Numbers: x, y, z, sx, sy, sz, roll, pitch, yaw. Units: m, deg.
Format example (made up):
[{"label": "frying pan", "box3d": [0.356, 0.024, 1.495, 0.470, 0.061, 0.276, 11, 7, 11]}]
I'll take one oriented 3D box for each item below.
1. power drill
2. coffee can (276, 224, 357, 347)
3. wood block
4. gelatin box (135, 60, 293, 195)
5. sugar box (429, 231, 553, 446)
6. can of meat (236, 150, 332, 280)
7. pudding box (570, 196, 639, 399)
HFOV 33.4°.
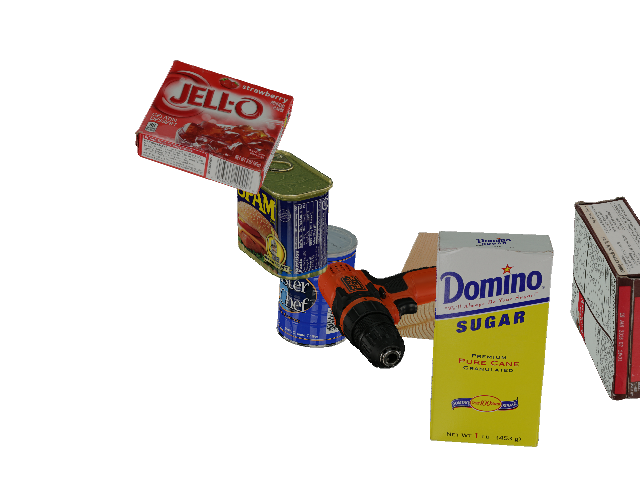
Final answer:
[{"label": "power drill", "box3d": [0.106, 0.066, 1.119, 0.187, 0.057, 0.184, -7, 28, -16]}, {"label": "coffee can", "box3d": [-0.006, 0.060, 1.456, 0.103, 0.140, 0.103, 3, 23, -2]}, {"label": "wood block", "box3d": [0.177, 0.066, 1.624, 0.091, 0.090, 0.206, 4, 22, 13]}, {"label": "gelatin box", "box3d": [-0.071, -0.078, 0.726, 0.089, 0.073, 0.030, 18, -37, 2]}, {"label": "sugar box", "box3d": [0.139, 0.082, 0.885, 0.093, 0.176, 0.048, 2, 21, 6]}, {"label": "can of meat", "box3d": [-0.034, -0.022, 0.934, 0.057, 0.084, 0.102, -15, 30, -28]}, {"label": "pudding box", "box3d": [0.192, 0.035, 0.688, 0.039, 0.090, 0.113, -5, 26, -1]}]
